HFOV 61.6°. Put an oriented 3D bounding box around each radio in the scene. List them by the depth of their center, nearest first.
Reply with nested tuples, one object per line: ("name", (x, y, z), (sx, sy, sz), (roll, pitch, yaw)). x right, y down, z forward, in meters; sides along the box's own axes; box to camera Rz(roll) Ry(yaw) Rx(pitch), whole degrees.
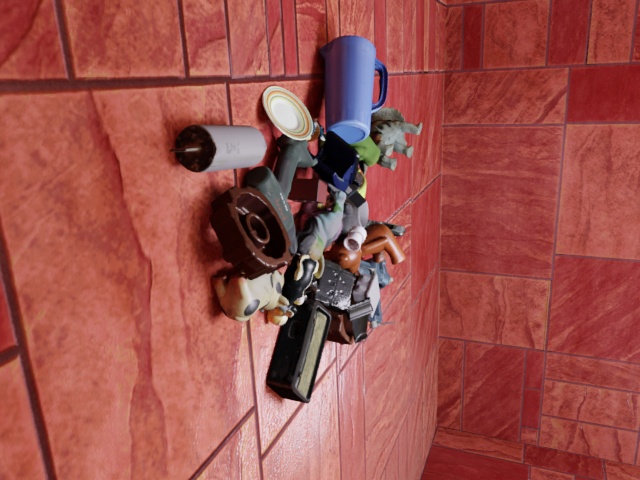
("radio", (-0.046, 0.256, 1.275), (0.131, 0.073, 0.229), (58, 41, -56))

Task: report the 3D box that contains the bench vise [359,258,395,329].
("bench vise", (0.164, 0.163, 1.694), (0.223, 0.129, 0.240), (31, 47, -57))

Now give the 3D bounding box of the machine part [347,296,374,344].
("machine part", (0.107, 0.215, 1.441), (0.084, 0.039, 0.138), (-22, 130, -25))

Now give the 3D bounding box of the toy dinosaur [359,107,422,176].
("toy dinosaur", (0.173, -0.305, 1.633), (0.405, 0.192, 0.131), (-31, 137, -47))

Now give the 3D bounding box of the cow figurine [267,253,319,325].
("cow figurine", (-0.061, 0.109, 1.157), (0.098, 0.068, 0.167), (118, -3, -84))

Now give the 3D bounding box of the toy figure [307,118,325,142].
("toy figure", (-0.031, -0.260, 1.243), (0.154, 0.058, 0.064), (-10, 109, -73))

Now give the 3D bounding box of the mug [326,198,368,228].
("mug", (0.074, -0.072, 1.467), (0.109, 0.107, 0.080), (28, 67, -67))

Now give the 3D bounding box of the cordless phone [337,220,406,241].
("cordless phone", (0.147, -0.015, 1.560), (0.146, 0.184, 0.088), (-48, 142, -57))

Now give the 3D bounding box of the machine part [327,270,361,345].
("machine part", (0.056, 0.177, 1.500), (0.201, 0.087, 0.201), (57, 43, -59))

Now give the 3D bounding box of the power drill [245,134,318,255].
("power drill", (-0.075, -0.106, 1.147), (0.207, 0.086, 0.231), (-66, 149, -25))

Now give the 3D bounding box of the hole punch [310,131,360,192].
("hole punch", (0.024, -0.173, 1.260), (0.092, 0.142, 0.115), (-40, 156, -24))

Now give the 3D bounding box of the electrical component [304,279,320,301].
("electrical component", (-0.043, 0.109, 1.271), (0.063, 0.094, 0.021), (-22, 125, -23))

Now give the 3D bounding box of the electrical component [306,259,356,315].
("electrical component", (0.018, 0.115, 1.352), (0.134, 0.058, 0.115), (23, 63, -22))

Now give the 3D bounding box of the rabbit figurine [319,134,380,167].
("rabbit figurine", (0.065, -0.215, 1.419), (0.170, 0.121, 0.159), (-60, 147, -18))

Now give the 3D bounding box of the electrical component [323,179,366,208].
("electrical component", (0.065, -0.126, 1.365), (0.119, 0.075, 0.048), (50, 22, -10))

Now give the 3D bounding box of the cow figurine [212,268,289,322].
("cow figurine", (-0.123, 0.101, 1.044), (0.195, 0.086, 0.127), (-34, 119, -66))

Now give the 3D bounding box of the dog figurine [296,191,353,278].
("dog figurine", (-0.003, -0.004, 1.302), (0.191, 0.109, 0.219), (58, 46, -60))

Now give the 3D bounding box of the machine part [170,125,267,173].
("machine part", (-0.162, -0.156, 0.905), (0.243, 0.079, 0.079), (-24, 117, -66))

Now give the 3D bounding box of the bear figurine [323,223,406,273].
("bear figurine", (0.113, 0.040, 1.433), (0.196, 0.120, 0.131), (-34, 109, -30))

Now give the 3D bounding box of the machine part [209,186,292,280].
("machine part", (-0.124, -0.015, 0.970), (0.179, 0.056, 0.179), (45, 28, -32))
